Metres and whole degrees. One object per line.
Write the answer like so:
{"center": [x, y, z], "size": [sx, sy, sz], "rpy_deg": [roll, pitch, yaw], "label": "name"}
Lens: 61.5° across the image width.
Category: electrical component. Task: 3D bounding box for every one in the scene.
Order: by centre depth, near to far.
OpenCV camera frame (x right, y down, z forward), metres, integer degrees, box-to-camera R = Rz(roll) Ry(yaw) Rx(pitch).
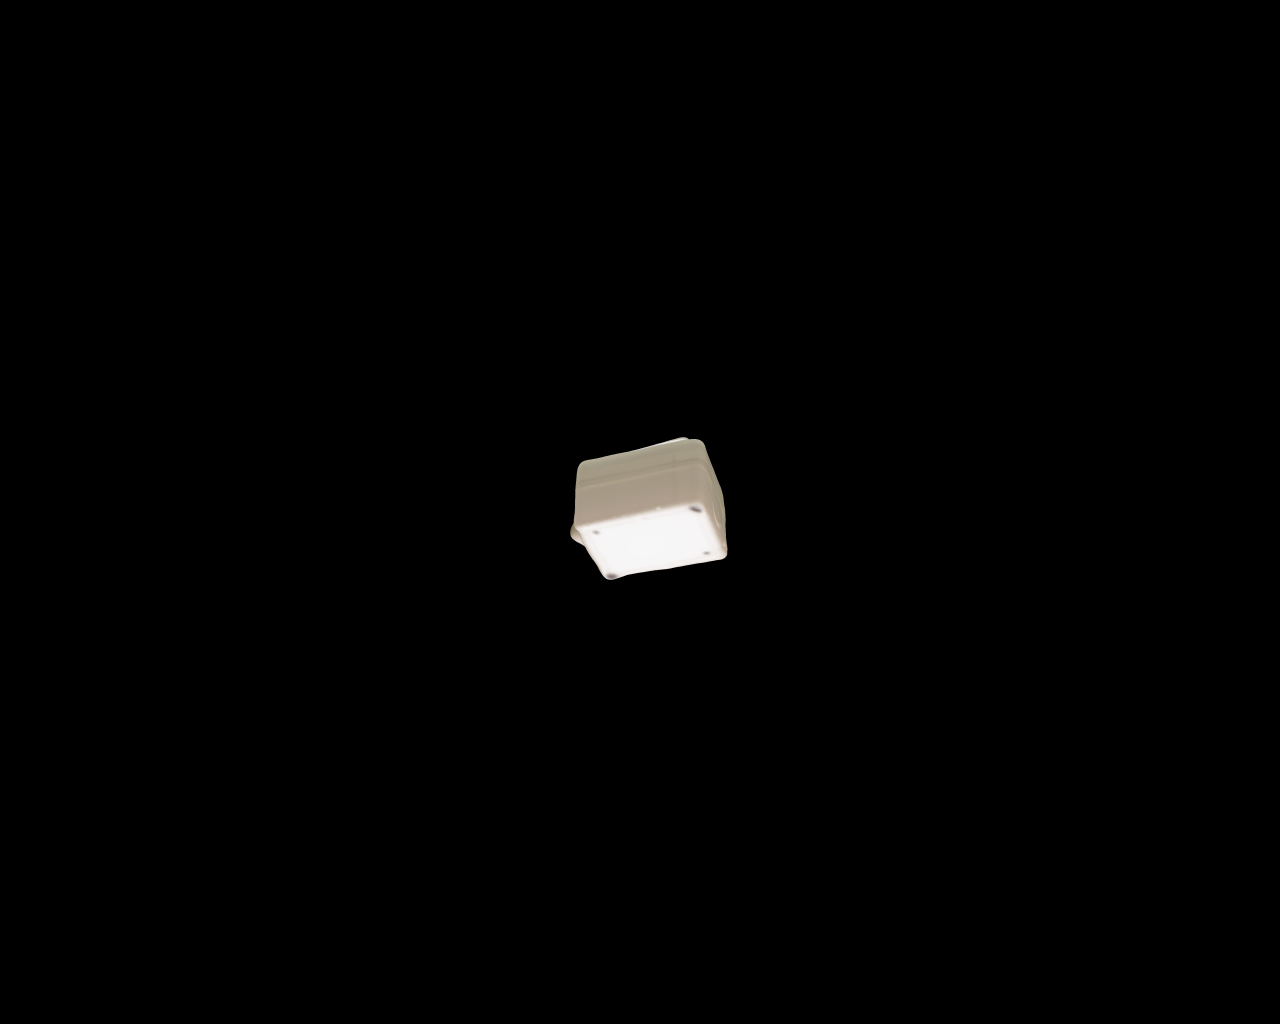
{"center": [0.001, -0.003, 0.650], "size": [0.096, 0.061, 0.061], "rpy_deg": [-11, -39, 13], "label": "electrical component"}
